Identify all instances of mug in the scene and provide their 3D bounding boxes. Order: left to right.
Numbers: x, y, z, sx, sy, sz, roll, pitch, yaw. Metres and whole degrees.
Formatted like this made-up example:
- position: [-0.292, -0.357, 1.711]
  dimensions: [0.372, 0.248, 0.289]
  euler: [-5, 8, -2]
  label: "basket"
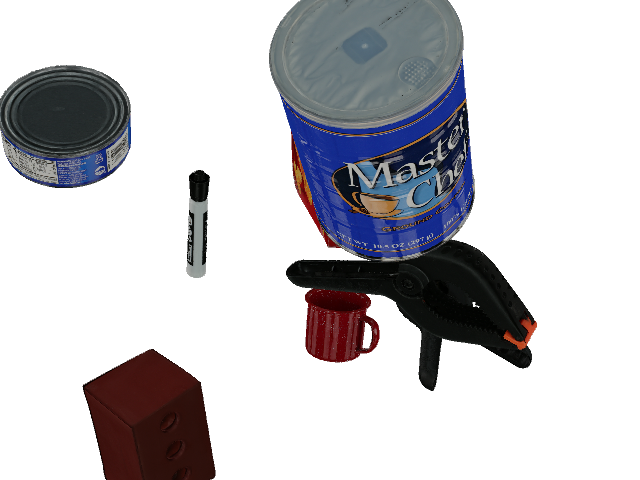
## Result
- position: [0.032, 0.122, 1.494]
  dimensions: [0.117, 0.081, 0.093]
  euler: [16, 23, 29]
  label: "mug"

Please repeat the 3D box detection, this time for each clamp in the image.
- position: [0.073, 0.015, 0.829]
  dimensions: [0.210, 0.165, 0.036]
  euler: [26, 47, 16]
  label: "clamp"
- position: [0.136, 0.077, 1.079]
  dimensions: [0.120, 0.171, 0.039]
  euler: [1, -45, -19]
  label: "clamp"

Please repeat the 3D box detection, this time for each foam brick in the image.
- position: [-0.103, 0.116, 0.647]
  dimensions: [0.052, 0.078, 0.051]
  euler: [-30, 39, -33]
  label: "foam brick"

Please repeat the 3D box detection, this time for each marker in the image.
- position: [-0.115, -0.015, 0.998]
  dimensions: [0.020, 0.121, 0.020]
  euler: [4, 40, -4]
  label: "marker"

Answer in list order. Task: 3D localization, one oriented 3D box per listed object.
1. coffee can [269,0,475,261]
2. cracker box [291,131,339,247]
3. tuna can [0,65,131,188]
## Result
- position: [0.035, -0.067, 0.615]
  dimensions: [0.103, 0.103, 0.140]
  euler: [0, -31, 11]
  label: "coffee can"
- position: [0.016, -0.102, 1.152]
  dimensions: [0.072, 0.164, 0.214]
  euler: [-4, 19, -9]
  label: "cracker box"
- position: [-0.169, -0.076, 0.709]
  dimensions: [0.086, 0.086, 0.034]
  euler: [0, -40, -7]
  label: "tuna can"
